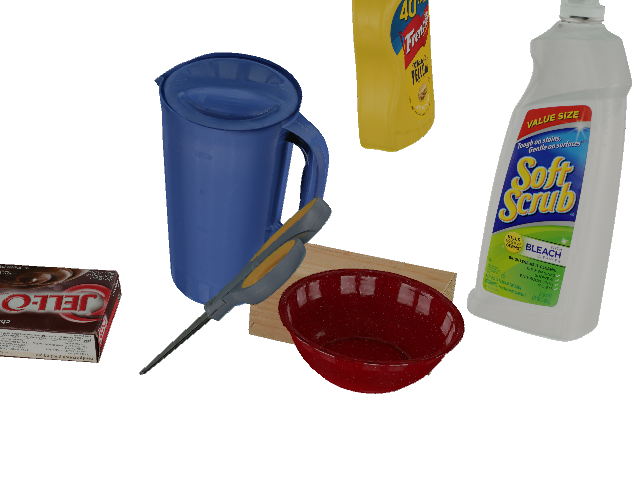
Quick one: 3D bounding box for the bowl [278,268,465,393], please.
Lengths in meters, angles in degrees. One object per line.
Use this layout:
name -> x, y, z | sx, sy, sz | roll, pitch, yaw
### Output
bowl -> 0.042, 0.085, 0.930 | 0.162, 0.055, 0.162 | 4, 27, -2

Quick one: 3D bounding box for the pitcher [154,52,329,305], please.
pitcher -> -0.084, -0.049, 1.055 | 0.144, 0.243, 0.149 | -7, 42, -15

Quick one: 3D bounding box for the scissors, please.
scissors -> -0.066, 0.047, 0.731 | 0.016, 0.202, 0.096 | 42, 16, -11

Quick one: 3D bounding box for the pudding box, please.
pudding box -> -0.236, 0.062, 0.918 | 0.113, 0.039, 0.090 | 2, 32, 2

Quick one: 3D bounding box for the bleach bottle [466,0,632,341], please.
bleach bottle -> 0.173, -0.057, 0.796 | 0.103, 0.251, 0.067 | 17, 22, 37

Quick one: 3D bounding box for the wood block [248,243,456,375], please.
wood block -> 0.034, 0.070, 1.171 | 0.206, 0.091, 0.090 | 12, 22, 16

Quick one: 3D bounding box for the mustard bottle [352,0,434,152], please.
mustard bottle -> 0.062, -0.180, 0.913 | 0.058, 0.192, 0.096 | 12, 34, 28
